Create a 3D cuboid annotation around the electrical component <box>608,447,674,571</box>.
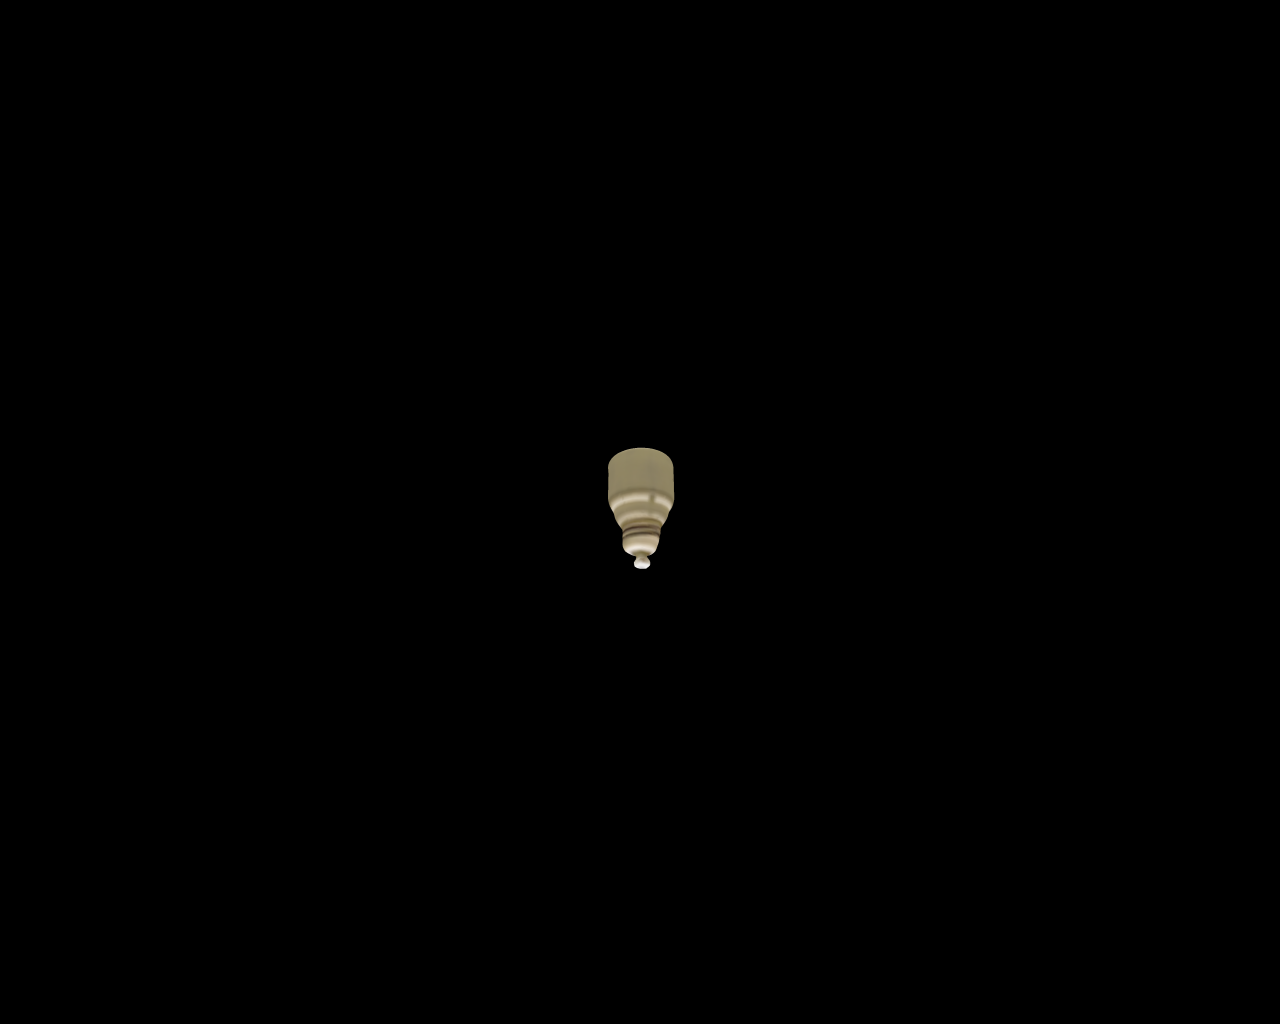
[{"bbox_3d":[0.001,-0.003,0.650,0.040,0.078,0.040,0,-25,0],"label":"electrical component"}]
